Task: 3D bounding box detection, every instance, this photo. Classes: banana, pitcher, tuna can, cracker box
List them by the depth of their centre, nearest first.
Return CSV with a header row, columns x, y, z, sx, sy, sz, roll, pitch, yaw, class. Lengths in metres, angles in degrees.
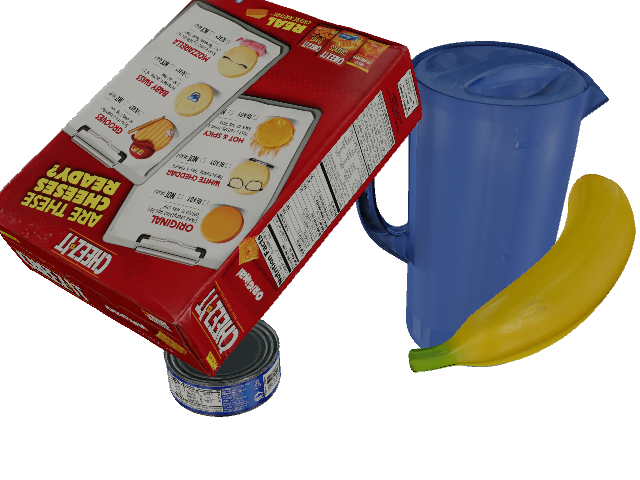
x,y,z,sx,sy,sz,roll,pitch,yaw,class
0.125,0.011,0.559,0.070,0.037,0.197,13,36,38,banana
-0.065,-0.046,0.638,0.164,0.213,0.072,25,-24,32,cracker box
-0.072,0.092,0.796,0.086,0.034,0.086,-2,32,1,tuna can
0.117,-0.026,0.838,0.149,0.243,0.144,25,36,34,pitcher
